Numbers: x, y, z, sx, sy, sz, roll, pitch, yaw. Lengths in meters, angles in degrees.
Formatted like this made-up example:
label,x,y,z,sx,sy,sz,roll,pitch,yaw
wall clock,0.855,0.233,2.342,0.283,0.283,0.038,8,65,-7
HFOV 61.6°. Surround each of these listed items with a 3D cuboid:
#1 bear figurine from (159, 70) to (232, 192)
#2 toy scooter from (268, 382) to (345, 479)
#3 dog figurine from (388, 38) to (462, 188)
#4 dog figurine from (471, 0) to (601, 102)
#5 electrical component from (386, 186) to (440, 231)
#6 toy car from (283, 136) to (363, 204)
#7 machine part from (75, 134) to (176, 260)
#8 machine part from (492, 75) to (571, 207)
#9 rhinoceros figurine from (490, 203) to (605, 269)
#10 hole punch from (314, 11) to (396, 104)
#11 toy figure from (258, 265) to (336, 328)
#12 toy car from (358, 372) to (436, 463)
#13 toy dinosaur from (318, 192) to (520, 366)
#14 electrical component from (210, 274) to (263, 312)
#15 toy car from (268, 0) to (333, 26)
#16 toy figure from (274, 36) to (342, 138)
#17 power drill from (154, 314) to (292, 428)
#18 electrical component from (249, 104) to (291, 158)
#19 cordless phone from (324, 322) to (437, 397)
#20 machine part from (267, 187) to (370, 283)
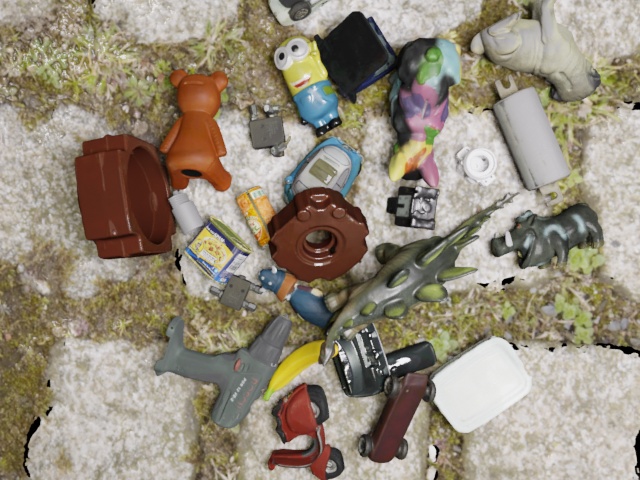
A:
label,x,y,z,sx,sy,sz,roll,pitch,yaw
bear figurine,-0.221,-0.200,0.974,0.120,0.132,0.196,0,72,2
toy scooter,-0.040,0.353,0.970,0.135,0.075,0.183,-14,93,4
dog figurine,0.171,-0.203,0.913,0.108,0.191,0.219,7,75,-3
dog figurine,0.377,-0.308,0.941,0.172,0.121,0.190,-21,105,27
electrical component,0.160,-0.056,0.943,0.048,0.119,0.074,7,89,-14
toy car,0.007,-0.108,0.954,0.109,0.103,0.161,39,93,1
machine part,-0.329,-0.069,0.921,0.087,0.201,0.201,-10,90,5
machine part,0.372,-0.177,0.947,0.079,0.079,0.243,-23,88,3
rhinoceros figurine,0.399,-0.005,0.947,0.190,0.073,0.112,-20,90,3
hole punch,0.070,-0.333,0.968,0.116,0.092,0.142,-32,91,33
toy figure,-0.044,0.100,0.978,0.154,0.058,0.064,35,86,7
toy car,0.133,0.308,0.942,0.089,0.053,0.202,11,112,-15
toy dinosaur,0.165,0.050,0.898,0.471,0.199,0.105,-40,101,-30
electrical component,-0.156,0.095,1.000,0.094,0.021,0.063,22,91,4
toy car,0.001,-0.464,0.979,0.202,0.056,0.073,-28,82,1
toy figure,-0.021,-0.276,0.967,0.082,0.089,0.180,-28,97,-4
power drill,-0.181,0.209,0.980,0.207,0.086,0.232,21,93,-5
electrical component,-0.091,-0.202,0.987,0.078,0.045,0.102,-3,89,2
cordless phone,0.114,0.194,0.969,0.184,0.089,0.146,-17,87,-9
machine part,-0.002,-0.003,0.929,0.179,0.056,0.179,-5,129,-6
